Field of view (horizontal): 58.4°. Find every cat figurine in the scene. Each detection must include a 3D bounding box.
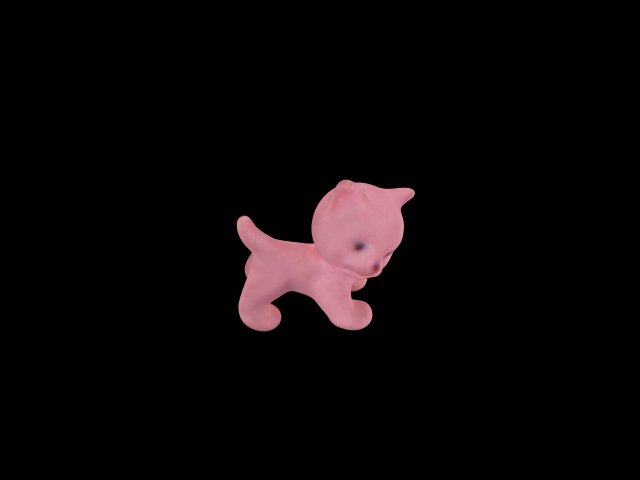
[{"bbox_3d":[0.004,0.001,0.400,0.128,0.118,0.067,-2,40,-2],"label":"cat figurine"}]
